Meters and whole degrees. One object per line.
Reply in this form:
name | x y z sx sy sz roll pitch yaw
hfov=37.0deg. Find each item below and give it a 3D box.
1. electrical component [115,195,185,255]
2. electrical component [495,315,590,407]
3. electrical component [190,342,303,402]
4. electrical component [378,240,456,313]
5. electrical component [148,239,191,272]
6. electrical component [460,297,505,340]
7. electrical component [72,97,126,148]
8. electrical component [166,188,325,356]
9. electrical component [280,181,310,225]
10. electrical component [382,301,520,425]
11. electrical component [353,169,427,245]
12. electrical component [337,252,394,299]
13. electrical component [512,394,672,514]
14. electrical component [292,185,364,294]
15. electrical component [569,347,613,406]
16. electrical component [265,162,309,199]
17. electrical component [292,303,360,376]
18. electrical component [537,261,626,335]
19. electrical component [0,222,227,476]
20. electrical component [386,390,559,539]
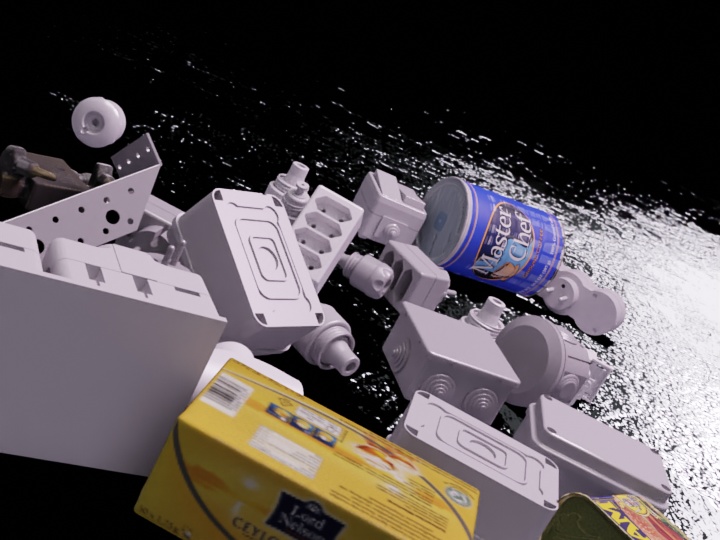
electrical component | -0.156 -0.017 0.828 0.066 0.047 0.076 28 18 1
electrical component | 0.158 0.083 0.949 0.051 0.080 0.080 19 20 -40
electrical component | -0.084 0.072 0.694 0.077 0.044 0.079 20 20 -22
electrical component | 0.062 0.012 1.053 0.077 0.047 0.065 12 24 -38
electrical component | -0.137 0.014 0.725 0.047 0.076 0.066 29 18 6
electrical component | 0.111 0.055 0.985 0.043 0.062 0.043 24 18 -9
electrical component | -0.249 -0.145 1.049 0.048 0.048 0.062 28 12 1
electrical component | -0.085 0.004 0.787 0.078 0.057 0.113 2 61 -52
electrical component | -0.066 -0.048 0.999 0.040 0.078 0.040 18 34 -12
electrical component | 0.072 0.078 0.890 0.100 0.048 0.099 20 20 -21
electrical component | 0.033 -0.065 1.199 0.062 0.061 0.096 21 19 -18
electrical component | 0.000 0.000 1.022 0.061 0.035 0.035 31 19 16
electrical component | 0.172 0.152 0.816 0.113 0.057 0.078 27 18 -2
electrical component | -0.039 -0.019 0.972 0.047 0.083 0.075 30 -20 6
electrical component | 0.195 0.095 1.027 0.081 0.042 0.064 29 22 5
electrical component | -0.072 -0.078 1.086 0.048 0.062 0.048 25 18 -9
electrical component | -0.025 0.056 0.824 0.043 0.043 0.062 7 28 -46
electrical component | 0.237 0.026 1.252 0.138 0.052 0.074 36 20 24
electrical component | -0.181 0.035 0.564 0.186 0.105 0.060 17 21 -30
electrical component | 0.068 0.139 0.707 0.113 0.057 0.078 28 18 2
